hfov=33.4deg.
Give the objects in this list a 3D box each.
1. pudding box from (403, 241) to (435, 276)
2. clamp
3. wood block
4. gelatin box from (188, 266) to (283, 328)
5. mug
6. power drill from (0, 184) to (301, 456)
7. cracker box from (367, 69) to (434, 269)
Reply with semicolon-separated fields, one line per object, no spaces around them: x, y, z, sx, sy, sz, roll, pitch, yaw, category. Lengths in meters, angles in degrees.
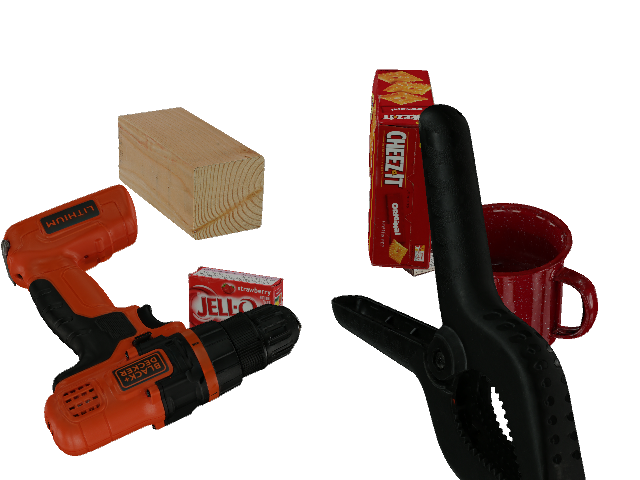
0.164;0.010;1.605;0.113;0.039;0.090;-17;27;-20;pudding box
0.074;0.047;0.529;0.036;0.165;0.210;-7;44;-27;clamp
-0.158;-0.084;1.272;0.090;0.090;0.206;-12;28;-32;wood block
-0.080;0.068;1.003;0.089;0.073;0.030;8;18;18;gelatin box
0.140;0.034;0.754;0.117;0.081;0.093;17;39;32;mug
-0.130;0.045;0.759;0.184;0.057;0.188;-22;53;-22;power drill
0.090;-0.086;1.198;0.072;0.164;0.213;2;24;3;cracker box
